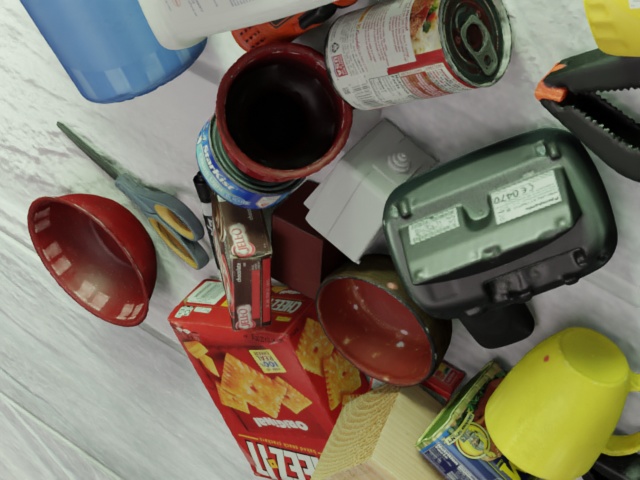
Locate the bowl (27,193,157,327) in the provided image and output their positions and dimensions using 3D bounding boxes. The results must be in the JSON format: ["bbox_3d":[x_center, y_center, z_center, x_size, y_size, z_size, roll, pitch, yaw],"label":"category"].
[{"bbox_3d":[-0.218,0.009,1.077,0.162,0.055,0.162,26,140,24],"label":"bowl"}]

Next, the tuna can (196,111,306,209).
[{"bbox_3d":[-0.051,-0.067,0.818,0.086,0.086,0.034,47,145,-3],"label":"tuna can"}]

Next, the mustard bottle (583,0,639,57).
[{"bbox_3d":[0.223,-0.135,0.511,0.192,0.058,0.096,10,123,38],"label":"mustard bottle"}]

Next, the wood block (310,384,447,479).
[{"bbox_3d":[0.106,0.220,0.900,0.206,0.090,0.090,40,138,-13],"label":"wood block"}]

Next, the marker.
[{"bbox_3d":[-0.094,-0.012,0.968,0.020,0.020,0.121,17,136,32],"label":"marker"}]

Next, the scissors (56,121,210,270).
[{"bbox_3d":[-0.173,-0.053,0.999,0.202,0.016,0.096,47,155,-2],"label":"scissors"}]

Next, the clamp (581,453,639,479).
[{"bbox_3d":[0.261,0.218,0.831,0.171,0.039,0.120,43,151,14],"label":"clamp"}]

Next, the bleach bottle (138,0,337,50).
[{"bbox_3d":[0.003,-0.175,0.605,0.251,0.068,0.102,-2,123,33],"label":"bleach bottle"}]

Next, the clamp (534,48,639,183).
[{"bbox_3d":[0.224,-0.054,0.607,0.210,0.036,0.164,17,133,32],"label":"clamp"}]

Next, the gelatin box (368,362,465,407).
[{"bbox_3d":[0.081,0.132,0.929,0.073,0.030,0.089,29,141,18],"label":"gelatin box"}]

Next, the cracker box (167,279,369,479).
[{"bbox_3d":[-0.033,0.144,1.014,0.164,0.072,0.213,3,128,43],"label":"cracker box"}]

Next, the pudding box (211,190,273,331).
[{"bbox_3d":[-0.066,0.005,0.891,0.090,0.039,0.113,94,166,-45],"label":"pudding box"}]

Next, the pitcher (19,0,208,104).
[{"bbox_3d":[-0.180,-0.228,0.768,0.145,0.149,0.242,-7,125,30],"label":"pitcher"}]

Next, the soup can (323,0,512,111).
[{"bbox_3d":[0.060,-0.122,0.674,0.102,0.068,0.068,-5,121,47],"label":"soup can"}]

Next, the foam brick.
[{"bbox_3d":[-0.006,0.001,0.867,0.051,0.052,0.078,28,140,22],"label":"foam brick"}]

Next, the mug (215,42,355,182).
[{"bbox_3d":[-0.018,-0.088,0.752,0.081,0.117,0.093,157,92,-82],"label":"mug"}]

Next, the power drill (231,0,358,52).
[{"bbox_3d":[-0.039,-0.224,0.680,0.185,0.057,0.187,-26,104,49],"label":"power drill"}]

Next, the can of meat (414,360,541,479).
[{"bbox_3d":[0.136,0.157,0.842,0.084,0.102,0.058,44,144,5],"label":"can of meat"}]
